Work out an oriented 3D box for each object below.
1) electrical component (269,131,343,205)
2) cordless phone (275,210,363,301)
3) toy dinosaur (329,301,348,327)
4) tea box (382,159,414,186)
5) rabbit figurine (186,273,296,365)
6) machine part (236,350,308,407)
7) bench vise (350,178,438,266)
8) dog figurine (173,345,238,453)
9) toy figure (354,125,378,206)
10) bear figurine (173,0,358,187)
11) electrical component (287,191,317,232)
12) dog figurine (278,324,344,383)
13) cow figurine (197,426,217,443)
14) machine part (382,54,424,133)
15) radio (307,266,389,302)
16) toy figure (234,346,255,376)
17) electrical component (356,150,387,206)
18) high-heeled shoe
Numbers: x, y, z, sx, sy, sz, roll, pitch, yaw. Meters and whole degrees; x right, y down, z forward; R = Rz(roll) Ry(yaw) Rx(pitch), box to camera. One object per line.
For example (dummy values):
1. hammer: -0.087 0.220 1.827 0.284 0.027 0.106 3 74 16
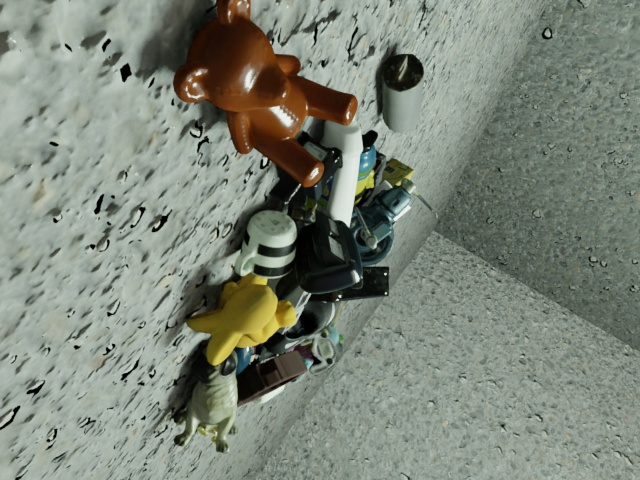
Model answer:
1. electrical component: -0.025 -0.095 0.794 0.119 0.075 0.047 -57 165 -18
2. cordless phone: -0.021 0.057 0.880 0.184 0.088 0.147 -49 -152 26
3. toy dinosaur: 0.043 0.127 1.436 0.198 0.105 0.471 -56 165 -8
4. tea box: 0.170 -0.135 1.379 0.169 0.068 0.098 -38 157 -55
5. rabbit figurine: -0.120 0.108 0.825 0.162 0.122 0.173 -28 176 -20
6. machine part: -0.115 0.286 1.113 0.179 0.056 0.179 -25 166 -7
7. bench vise: 0.116 -0.029 1.061 0.224 0.129 0.240 -34 -176 8
8. dog figurine: -0.191 0.264 0.989 0.172 0.121 0.190 -149 -109 -71
9. toy figure: 0.053 -0.129 0.980 0.089 0.082 0.180 -39 164 -23
10. bear figurine: -0.046 -0.141 0.525 0.120 0.132 0.196 -60 172 -2
11. electrical component: -0.025 -0.068 0.849 0.078 0.045 0.102 107 -9 -64
12. dog figurine: -0.026 0.243 1.334 0.192 0.108 0.219 -25 -169 12
13. cow figurine: -0.213 0.371 1.167 0.098 0.068 0.167 -54 170 -39
14. machine part: 0.156 -0.274 1.020 0.079 0.079 0.243 -56 165 -8
15. radio: 0.043 0.089 1.144 0.229 0.131 0.073 1 87 -51
16. toy figure: -0.147 0.191 1.018 0.064 0.058 0.154 5 123 -40
17. electrical component: 0.087 -0.131 1.133 0.115 0.058 0.134 -57 167 -12
18. high-heeled shoe: -0.024 0.163 1.136 0.249 0.086 0.145 -31 175 -33
